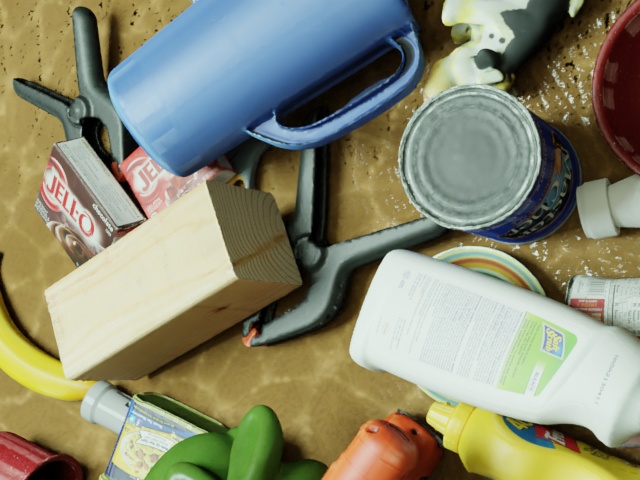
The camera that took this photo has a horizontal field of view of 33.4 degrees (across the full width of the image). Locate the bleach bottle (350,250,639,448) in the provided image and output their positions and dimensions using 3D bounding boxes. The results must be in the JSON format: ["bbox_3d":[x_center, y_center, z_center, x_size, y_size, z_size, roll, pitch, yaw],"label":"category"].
[{"bbox_3d":[0.140,0.087,0.757,0.251,0.068,0.102,22,94,42],"label":"bleach bottle"}]

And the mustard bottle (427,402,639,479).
[{"bbox_3d":[0.166,0.165,0.783,0.192,0.096,0.058,22,96,25],"label":"mustard bottle"}]

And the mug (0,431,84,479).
[{"bbox_3d":[-0.281,0.239,0.998,0.082,0.093,0.117,19,130,30],"label":"mug"}]

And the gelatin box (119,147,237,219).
[{"bbox_3d":[-0.129,-0.064,0.958,0.089,0.030,0.073,-38,70,19],"label":"gelatin box"}]

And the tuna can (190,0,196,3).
[{"bbox_3d":[-0.074,-0.229,0.934,0.086,0.086,0.034,-46,71,15],"label":"tuna can"}]

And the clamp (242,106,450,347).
[{"bbox_3d":[-0.006,0.001,0.909,0.210,0.036,0.165,-48,65,17],"label":"clamp"}]

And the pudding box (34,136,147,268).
[{"bbox_3d":[-0.215,-0.026,0.989,0.113,0.039,0.090,49,136,19],"label":"pudding box"}]

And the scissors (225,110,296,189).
[{"bbox_3d":[-0.069,-0.095,0.958,0.096,0.016,0.202,30,99,24],"label":"scissors"}]

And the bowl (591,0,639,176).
[{"bbox_3d":[0.283,-0.110,0.773,0.162,0.055,0.162,-2,85,25],"label":"bowl"}]

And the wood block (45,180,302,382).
[{"bbox_3d":[-0.129,0.041,0.913,0.206,0.090,0.090,-31,67,29],"label":"wood block"}]

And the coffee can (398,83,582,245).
[{"bbox_3d":[0.130,-0.052,0.793,0.103,0.140,0.103,-2,85,25],"label":"coffee can"}]

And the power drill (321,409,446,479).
[{"bbox_3d":[0.023,0.204,0.795,0.057,0.187,0.184,38,100,12],"label":"power drill"}]

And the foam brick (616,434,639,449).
[{"bbox_3d":[0.241,0.121,0.762,0.053,0.078,0.051,-6,81,24],"label":"foam brick"}]

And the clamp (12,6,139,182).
[{"bbox_3d":[-0.218,-0.134,1.015,0.171,0.039,0.120,48,121,15],"label":"clamp"}]

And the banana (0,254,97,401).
[{"bbox_3d":[-0.290,0.097,1.033,0.198,0.037,0.070,46,106,21],"label":"banana"}]

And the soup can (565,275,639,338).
[{"bbox_3d":[0.235,0.059,0.775,0.102,0.068,0.068,0,86,25],"label":"soup can"}]

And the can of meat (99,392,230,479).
[{"bbox_3d":[-0.133,0.191,0.942,0.102,0.057,0.084,21,93,24],"label":"can of meat"}]

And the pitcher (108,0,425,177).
[{"bbox_3d":[-0.043,-0.150,0.865,0.243,0.145,0.149,-34,30,9],"label":"pitcher"}]
